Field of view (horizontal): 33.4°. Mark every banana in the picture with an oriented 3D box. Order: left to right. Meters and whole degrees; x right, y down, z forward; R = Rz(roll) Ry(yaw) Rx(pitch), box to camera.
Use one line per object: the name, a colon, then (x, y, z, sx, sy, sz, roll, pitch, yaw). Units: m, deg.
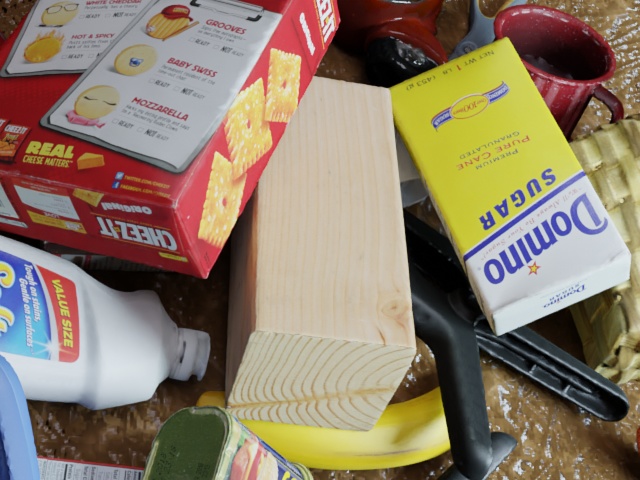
banana: (0.025, 0.111, 0.656, 0.197, 0.037, 0.070, -5, 36, -24)

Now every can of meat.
can of meat: (-0.054, 0.149, 0.568, 0.083, 0.058, 0.102, 49, 45, -43)

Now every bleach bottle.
bleach bottle: (-0.187, 0.037, 0.610, 0.250, 0.068, 0.102, 12, 58, -15)

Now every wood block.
wood block: (-0.004, 0.001, 0.649, 0.090, 0.090, 0.206, 8, 49, -12)

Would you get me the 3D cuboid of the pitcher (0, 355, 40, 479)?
pitcher: (-0.195, 0.172, 0.485, 0.144, 0.149, 0.243, -11, 69, -23)

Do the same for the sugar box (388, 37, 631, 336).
sugar box: (0.116, -0.037, 0.681, 0.093, 0.048, 0.176, -24, 61, 2)

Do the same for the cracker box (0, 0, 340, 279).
cracker box: (-0.101, -0.091, 0.628, 0.164, 0.072, 0.213, 11, 54, 20)

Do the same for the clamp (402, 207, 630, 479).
clamp: (0.087, 0.056, 0.681, 0.164, 0.036, 0.210, -16, 58, -48)

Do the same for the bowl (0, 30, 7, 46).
bowl: (-0.243, -0.092, 0.636, 0.161, 0.055, 0.162, 8, 74, -30)

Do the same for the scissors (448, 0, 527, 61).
scissors: (0.134, -0.141, 0.842, 0.096, 0.016, 0.201, 31, 57, 0)

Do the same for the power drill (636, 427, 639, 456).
power drill: (0.208, 0.201, 0.640, 0.184, 0.057, 0.187, 37, 58, -12)

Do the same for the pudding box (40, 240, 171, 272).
pudding box: (-0.132, -0.036, 0.682, 0.090, 0.039, 0.113, 2, 59, -15)

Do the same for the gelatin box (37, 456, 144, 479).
gelatin box: (-0.129, 0.159, 0.579, 0.089, 0.030, 0.073, 10, 58, -14)

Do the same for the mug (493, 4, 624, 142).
mug: (0.167, -0.107, 0.783, 0.117, 0.082, 0.093, 35, 46, 15)

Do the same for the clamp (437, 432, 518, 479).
clamp: (0.057, 0.173, 0.626, 0.171, 0.039, 0.120, 4, 65, -19)
